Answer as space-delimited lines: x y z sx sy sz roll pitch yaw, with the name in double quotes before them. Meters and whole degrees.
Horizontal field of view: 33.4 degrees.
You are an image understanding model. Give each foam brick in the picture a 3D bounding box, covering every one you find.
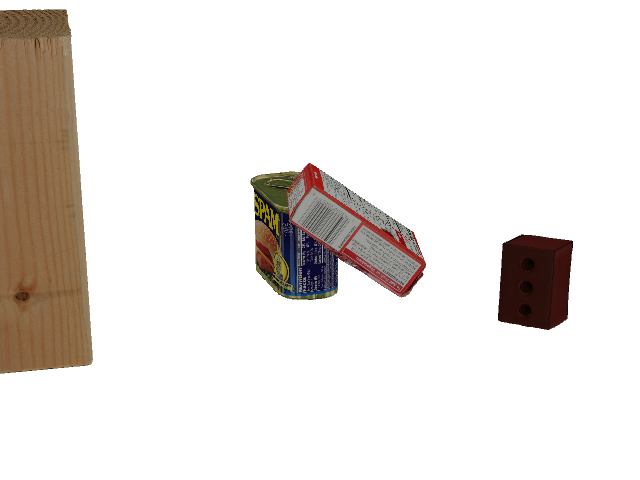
"foam brick" 0.200 0.038 0.995 0.053 0.078 0.051 9 16 31

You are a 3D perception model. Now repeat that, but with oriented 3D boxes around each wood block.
"wood block" -0.193 -0.030 0.654 0.090 0.206 0.090 -4 23 -14

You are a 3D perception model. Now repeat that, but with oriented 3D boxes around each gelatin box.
"gelatin box" 0.021 -0.007 0.676 0.089 0.030 0.073 34 12 -11

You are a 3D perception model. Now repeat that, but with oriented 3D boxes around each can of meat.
"can of meat" -0.022 -0.005 0.906 0.057 0.084 0.102 -8 21 -19
